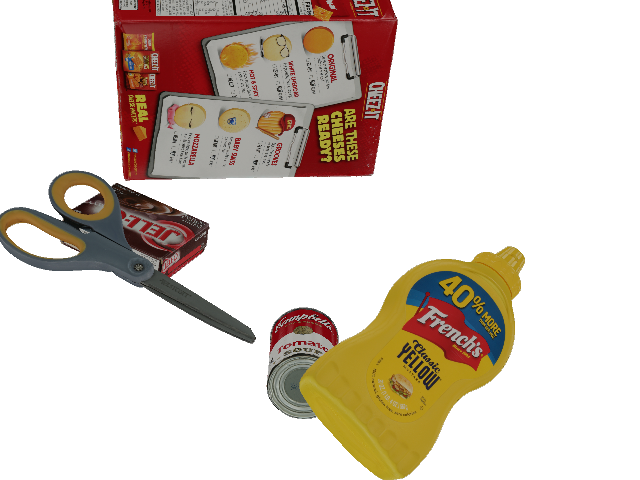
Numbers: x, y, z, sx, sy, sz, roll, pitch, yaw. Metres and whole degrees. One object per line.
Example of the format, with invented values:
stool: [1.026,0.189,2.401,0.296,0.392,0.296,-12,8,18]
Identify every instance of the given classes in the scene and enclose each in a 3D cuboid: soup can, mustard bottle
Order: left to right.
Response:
soup can: [-0.016,0.115,1.006,0.068,0.068,0.102,0,21,0]
mustard bottle: [0.081,0.070,0.750,0.191,0.096,0.058,-43,0,-25]

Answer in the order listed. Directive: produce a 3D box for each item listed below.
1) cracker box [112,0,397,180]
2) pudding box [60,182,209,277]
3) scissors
cracker box: [-0.057,-0.130,0.866,0.213,0.072,0.164,-2,-43,-9]
pudding box: [-0.178,-0.007,1.026,0.113,0.039,0.089,22,29,16]
scissors: [-0.127,0.005,0.753,0.202,0.096,0.016,16,-38,6]
